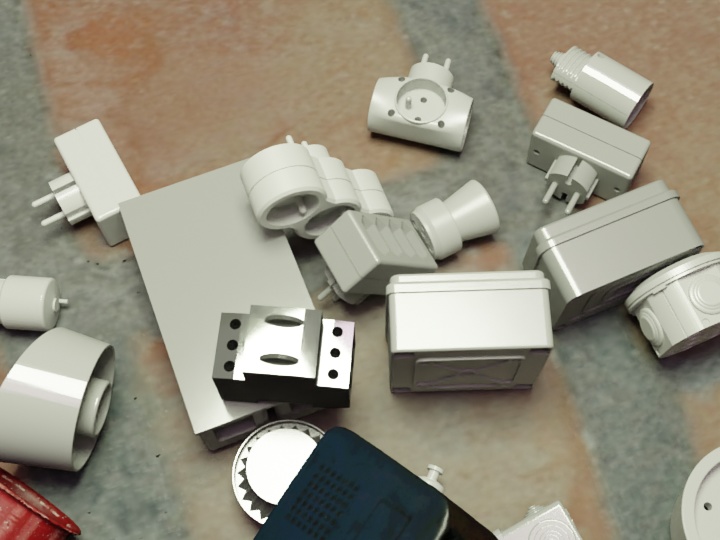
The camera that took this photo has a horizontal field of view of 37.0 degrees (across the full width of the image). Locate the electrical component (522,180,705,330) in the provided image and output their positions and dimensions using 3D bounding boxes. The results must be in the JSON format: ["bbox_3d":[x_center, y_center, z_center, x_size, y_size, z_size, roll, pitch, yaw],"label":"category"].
[{"bbox_3d":[0.182,-0.011,0.786,0.113,0.078,0.057,-22,70,-8],"label":"electrical component"}]

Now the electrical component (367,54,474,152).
[{"bbox_3d":[0.053,-0.140,0.863,0.077,0.044,0.079,14,67,7],"label":"electrical component"}]

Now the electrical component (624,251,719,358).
[{"bbox_3d":[0.236,0.024,0.769,0.080,0.080,0.051,-22,72,-8],"label":"electrical component"}]

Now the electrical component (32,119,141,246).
[{"bbox_3d":[-0.215,-0.059,0.832,0.076,0.047,0.083,-28,69,-11],"label":"electrical component"}]

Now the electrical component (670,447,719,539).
[{"bbox_3d":[0.260,0.173,0.712,0.108,0.060,0.108,0,63,0],"label":"electrical component"}]

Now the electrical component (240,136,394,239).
[{"bbox_3d":[-0.035,-0.067,0.791,0.052,0.138,0.073,-35,65,26],"label":"electrical component"}]

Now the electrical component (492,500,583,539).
[{"bbox_3d":[0.130,0.198,0.685,0.048,0.099,0.099,-30,69,2],"label":"electrical component"}]

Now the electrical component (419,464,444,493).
[{"bbox_3d":[0.037,0.170,0.730,0.040,0.040,0.078,22,69,10],"label":"electrical component"}]

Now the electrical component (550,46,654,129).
[{"bbox_3d":[0.190,-0.152,0.867,0.081,0.043,0.043,34,71,15],"label":"electrical component"}]

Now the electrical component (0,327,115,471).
[{"bbox_3d":[-0.208,0.090,0.740,0.064,0.099,0.099,13,67,0],"label":"electrical component"}]

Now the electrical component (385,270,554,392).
[{"bbox_3d":[0.073,0.045,0.747,0.109,0.108,0.056,-2,69,0],"label":"electrical component"}]

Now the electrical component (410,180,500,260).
[{"bbox_3d":[0.072,-0.037,0.818,0.055,0.045,0.045,-26,68,-10],"label":"electrical component"}]

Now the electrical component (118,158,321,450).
[{"bbox_3d":[-0.094,0.024,0.785,0.105,0.060,0.186,-20,67,-8],"label":"electrical component"}]

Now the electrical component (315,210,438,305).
[{"bbox_3d":[0.000,0.000,0.793,0.076,0.083,0.047,-41,66,25],"label":"electrical component"}]

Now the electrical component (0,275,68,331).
[{"bbox_3d":[-0.260,0.024,0.800,0.078,0.040,0.040,4,66,3],"label":"electrical component"}]

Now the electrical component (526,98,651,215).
[{"bbox_3d":[0.168,-0.077,0.832,0.083,0.047,0.075,27,70,13],"label":"electrical component"}]
